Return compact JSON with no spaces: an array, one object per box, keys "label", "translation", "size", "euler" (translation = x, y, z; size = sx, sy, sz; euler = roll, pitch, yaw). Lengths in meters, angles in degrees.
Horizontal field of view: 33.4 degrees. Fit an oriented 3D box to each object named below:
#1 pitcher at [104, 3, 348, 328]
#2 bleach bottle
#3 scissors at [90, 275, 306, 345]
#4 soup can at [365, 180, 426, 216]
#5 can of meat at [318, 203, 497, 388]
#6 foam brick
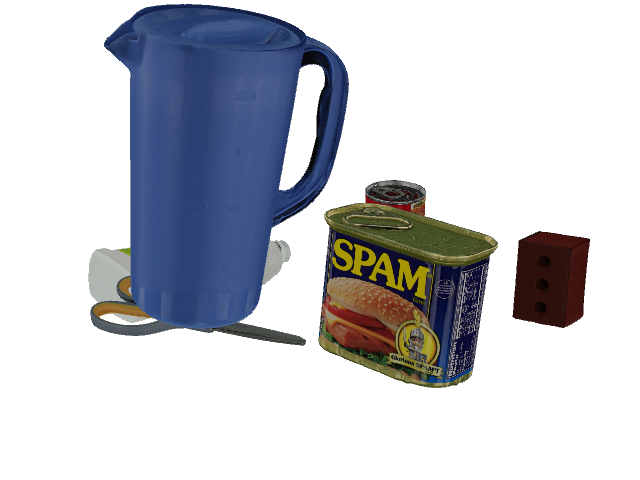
[{"label":"pitcher","translation":[-0.080,-0.057,0.847],"size":[0.149,0.243,0.144],"euler":[20,27,25]},{"label":"bleach bottle","translation":[-0.143,0.032,1.272],"size":[0.250,0.068,0.103],"euler":[-13,30,-42]},{"label":"scissors","translation":[-0.116,0.066,1.022],"size":[0.201,0.016,0.096],"euler":[3,33,-5]},{"label":"soup can","translation":[0.082,-0.009,1.202],"size":[0.068,0.102,0.068],"euler":[1,24,0]},{"label":"can of meat","translation":[0.048,0.032,0.632],"size":[0.102,0.084,0.057],"euler":[19,22,36]},{"label":"foam brick","translation":[0.214,0.036,0.991],"size":[0.053,0.078,0.051],"euler":[10,17,32]}]
